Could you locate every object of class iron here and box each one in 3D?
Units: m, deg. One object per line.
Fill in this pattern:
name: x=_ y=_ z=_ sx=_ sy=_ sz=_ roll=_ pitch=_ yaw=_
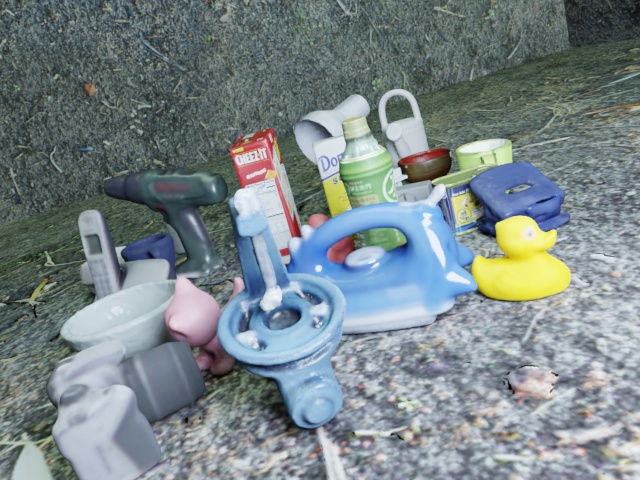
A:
iron: x=0.047 y=0.025 z=0.676 sx=0.257 sy=0.141 sz=0.119 roll=-11 pitch=17 yaw=16

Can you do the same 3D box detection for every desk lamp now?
desk lamp: x=0.062 y=-0.201 z=1.261 sx=0.204 sy=0.214 sz=0.117 roll=-30 pitch=21 yaw=-38

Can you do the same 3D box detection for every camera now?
camera: x=-0.185 y=0.150 z=0.563 sx=0.137 sy=0.101 sz=0.142 roll=-22 pitch=18 yaw=-19

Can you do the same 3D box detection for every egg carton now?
egg carton: x=-0.387 y=0.057 z=1.108 sx=0.150 sy=0.069 sz=0.107 roll=-7 pitch=19 yaw=29

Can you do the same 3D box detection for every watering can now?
watering can: x=0.197 y=-0.258 z=1.350 sx=0.101 sy=0.194 sz=0.172 roll=-16 pitch=17 yaw=2

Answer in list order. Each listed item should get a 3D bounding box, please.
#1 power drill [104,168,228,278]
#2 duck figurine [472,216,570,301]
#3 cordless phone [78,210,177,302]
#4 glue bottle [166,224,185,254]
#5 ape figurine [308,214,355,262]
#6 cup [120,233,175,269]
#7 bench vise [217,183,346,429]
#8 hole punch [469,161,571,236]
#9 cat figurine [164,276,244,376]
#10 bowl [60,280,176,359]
power drill: x=-0.264 y=-0.034 z=1.041 sx=0.229 sy=0.209 sz=0.076 roll=-11 pitch=18 yaw=16
duck figurine: x=0.218 y=0.016 z=0.639 sx=0.104 sy=0.086 sz=0.078 roll=-6 pitch=19 yaw=30
cordless phone: x=-0.304 y=0.039 z=0.887 sx=0.147 sy=0.185 sz=0.094 roll=-8 pitch=19 yaw=25
glue bottle: x=-0.321 y=-0.059 z=1.237 sx=0.037 sy=0.173 sz=0.078 roll=-18 pitch=17 yaw=-6
ape figurine: x=0.008 y=0.003 z=0.868 sx=0.077 sy=0.092 sz=0.076 roll=-1 pitch=23 yaw=41
cup: x=-0.284 y=0.047 z=0.998 sx=0.092 sy=0.095 sz=0.117 roll=-25 pitch=19 yaw=-25
bench vise: x=-0.060 y=0.051 z=0.555 sx=0.122 sy=0.220 sz=0.206 roll=-26 pitch=19 yaw=-28
hole punch: x=0.281 y=-0.058 z=0.808 sx=0.109 sy=0.091 sz=0.101 roll=-20 pitch=17 yaw=-11
cat figurine: x=-0.127 y=0.091 z=0.669 sx=0.067 sy=0.118 sz=0.128 roll=-1 pitch=23 yaw=42
bowl: x=-0.250 y=0.120 z=0.768 sx=0.167 sy=0.075 sz=0.167 roll=-15 pitch=17 yaw=5
